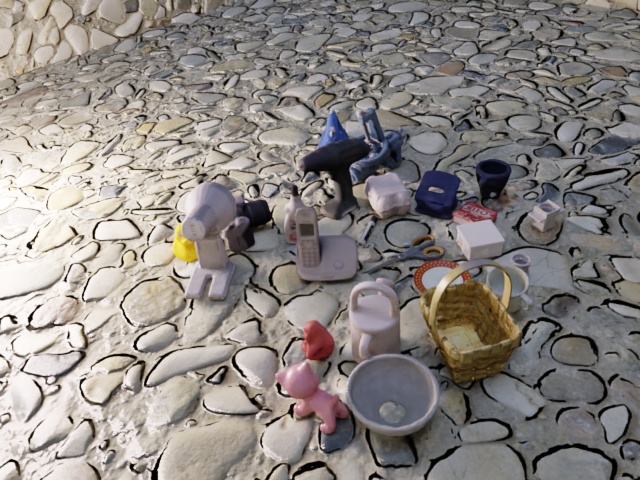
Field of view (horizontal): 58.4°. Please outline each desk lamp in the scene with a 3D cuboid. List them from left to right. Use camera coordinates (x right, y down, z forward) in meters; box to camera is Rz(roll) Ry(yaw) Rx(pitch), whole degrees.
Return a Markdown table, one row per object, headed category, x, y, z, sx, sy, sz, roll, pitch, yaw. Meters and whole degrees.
| category | x | y | z | sx | sy | sz | roll | pitch | yaw |
| --- | --- | --- | --- | --- | --- | --- | --- | --- | --- |
| desk lamp | -0.261 | -0.003 | 1.340 | 0.118 | 0.214 | 0.203 | -1 | 39 | 6 |

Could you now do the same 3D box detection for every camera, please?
| category | x | y | z | sx | sy | sz | roll | pitch | yaw |
| --- | --- | --- | --- | --- | --- | --- | --- | --- | --- |
| camera | -0.196 | -0.060 | 1.492 | 0.137 | 0.101 | 0.143 | -17 | 40 | -13 |

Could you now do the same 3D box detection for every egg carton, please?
| category | x | y | z | sx | sy | sz | roll | pitch | yaw |
| --- | --- | --- | --- | --- | --- | --- | --- | --- | --- |
| egg carton | 0.181 | -0.123 | 1.546 | 0.107 | 0.069 | 0.150 | -12 | 39 | -8 |

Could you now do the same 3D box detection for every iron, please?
| category | x | y | z | sx | sy | sz | roll | pitch | yaw |
| --- | --- | --- | --- | --- | --- | --- | --- | --- | --- |
| iron | 0.041 | -0.325 | 1.757 | 0.118 | 0.142 | 0.258 | -4 | 39 | 3 |

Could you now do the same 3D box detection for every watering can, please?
| category | x | y | z | sx | sy | sz | roll | pitch | yaw |
| --- | --- | --- | --- | --- | --- | --- | --- | --- | --- |
| watering can | 0.107 | 0.148 | 1.120 | 0.101 | 0.194 | 0.172 | -6 | 39 | 1 |

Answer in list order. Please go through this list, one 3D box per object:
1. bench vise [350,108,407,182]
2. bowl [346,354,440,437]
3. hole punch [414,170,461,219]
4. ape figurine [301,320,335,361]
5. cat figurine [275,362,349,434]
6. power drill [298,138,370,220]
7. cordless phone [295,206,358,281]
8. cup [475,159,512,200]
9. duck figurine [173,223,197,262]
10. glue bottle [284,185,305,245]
| category | x | y | z | sx | sy | sz | roll | pitch | yaw |
| --- | --- | --- | --- | --- | --- | --- | --- | --- | --- |
| bench vise | 0.155 | -0.295 | 1.643 | 0.121 | 0.220 | 0.208 | 21 | 46 | 30 |
| bowl | 0.132 | 0.292 | 1.035 | 0.167 | 0.075 | 0.167 | -4 | 39 | 3 |
| hole punch | 0.311 | -0.121 | 1.510 | 0.108 | 0.091 | 0.101 | 16 | 44 | 25 |
| ape figurine | -0.010 | 0.197 | 1.157 | 0.076 | 0.092 | 0.078 | 6 | 40 | 15 |
| cat figurine | -0.015 | 0.274 | 1.041 | 0.127 | 0.118 | 0.067 | 21 | 46 | 29 |
| power drill | 0.041 | -0.164 | 1.504 | 0.075 | 0.209 | 0.230 | 29 | 50 | 36 |
| cordless phone | 0.012 | 0.005 | 1.318 | 0.147 | 0.185 | 0.094 | -3 | 39 | 4 |
| cup | 0.451 | -0.148 | 1.522 | 0.091 | 0.095 | 0.118 | 22 | 46 | 30 |
| duck figurine | -0.342 | -0.006 | 1.456 | 0.078 | 0.086 | 0.104 | -20 | 41 | -17 |
| glue bottle | -0.056 | -0.064 | 1.421 | 0.078 | 0.173 | 0.037 | -1 | 39 | 6 |
